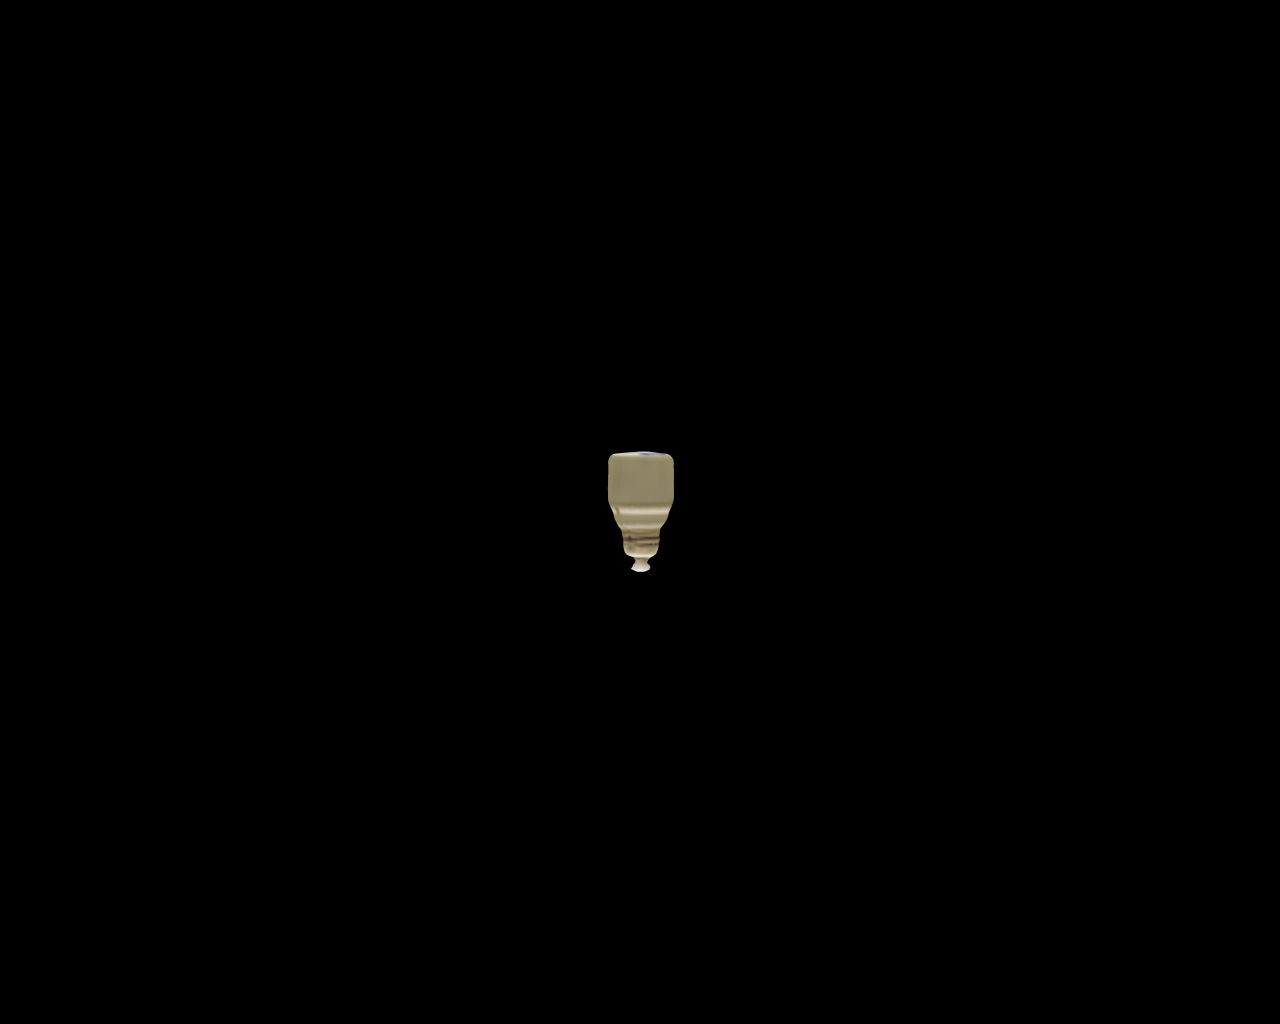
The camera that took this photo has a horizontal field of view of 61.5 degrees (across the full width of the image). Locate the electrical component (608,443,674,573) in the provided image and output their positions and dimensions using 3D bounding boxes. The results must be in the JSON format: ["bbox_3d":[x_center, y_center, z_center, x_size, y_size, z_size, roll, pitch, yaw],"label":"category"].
[{"bbox_3d":[0.001,-0.003,0.650,0.040,0.078,0.040,0,2,0],"label":"electrical component"}]
